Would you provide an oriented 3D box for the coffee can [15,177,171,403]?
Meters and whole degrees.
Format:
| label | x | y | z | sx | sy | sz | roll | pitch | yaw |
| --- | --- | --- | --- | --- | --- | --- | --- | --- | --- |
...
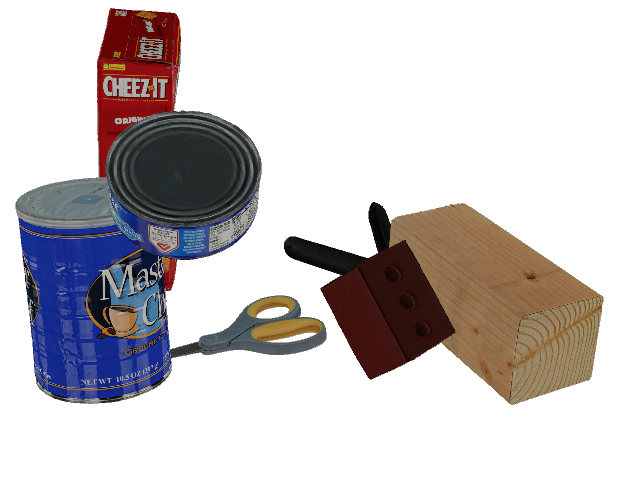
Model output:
| label | x | y | z | sx | sy | sz | roll | pitch | yaw |
| --- | --- | --- | --- | --- | --- | --- | --- | --- | --- |
| coffee can | -0.165 | 0.034 | 0.788 | 0.103 | 0.140 | 0.103 | -1 | 19 | 0 |

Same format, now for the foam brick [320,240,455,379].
| label | x | y | z | sx | sy | sz | roll | pitch | yaw |
| --- | --- | --- | --- | --- | --- | --- | --- | --- | --- |
| foam brick | 0.048 | 0.050 | 0.761 | 0.052 | 0.078 | 0.051 | -25 | -5 | -40 |

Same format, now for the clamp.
| label | x | y | z | sx | sy | sz | roll | pitch | yaw |
| --- | --- | --- | --- | --- | --- | --- | --- | --- | --- |
| clamp | 0.069 | 0.038 | 1.226 | 0.164 | 0.036 | 0.210 | -17 | 49 | -37 |

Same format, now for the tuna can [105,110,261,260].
| label | x | y | z | sx | sy | sz | roll | pitch | yaw |
| --- | --- | --- | --- | --- | --- | --- | --- | --- | --- |
| tuna can | -0.077 | -0.031 | 0.600 | 0.086 | 0.086 | 0.034 | 0 | -39 | -7 |

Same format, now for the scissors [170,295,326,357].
| label | x | y | z | sx | sy | sz | roll | pitch | yaw |
| --- | --- | --- | --- | --- | --- | --- | --- | --- | --- |
| scissors | -0.096 | 0.085 | 0.996 | 0.201 | 0.016 | 0.096 | -4 | 28 | -5 |

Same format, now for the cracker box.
| label | x | y | z | sx | sy | sz | roll | pitch | yaw |
| --- | --- | --- | --- | --- | --- | --- | --- | --- | --- |
| cracker box | -0.163 | -0.085 | 0.969 | 0.072 | 0.214 | 0.164 | 2 | 27 | -8 |

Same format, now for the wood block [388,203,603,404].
| label | x | y | z | sx | sy | sz | roll | pitch | yaw |
| --- | --- | --- | --- | --- | --- | --- | --- | --- | --- |
| wood block | 0.153 | 0.051 | 0.987 | 0.090 | 0.090 | 0.206 | -12 | 30 | -25 |
